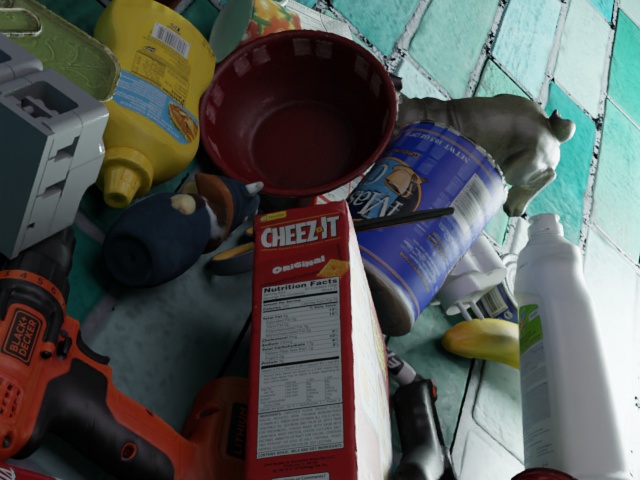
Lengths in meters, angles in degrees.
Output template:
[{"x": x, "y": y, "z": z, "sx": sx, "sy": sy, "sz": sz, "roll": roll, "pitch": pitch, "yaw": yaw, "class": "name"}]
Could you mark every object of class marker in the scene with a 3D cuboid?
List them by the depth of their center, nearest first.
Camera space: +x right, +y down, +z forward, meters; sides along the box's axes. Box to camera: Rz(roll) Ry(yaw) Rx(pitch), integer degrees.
[{"x": 0.048, "y": 0.091, "z": 0.845, "sx": 0.121, "sy": 0.020, "sz": 0.020, "roll": 41, "pitch": 37, "yaw": -14, "class": "marker"}]

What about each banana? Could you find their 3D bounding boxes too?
[{"x": 0.188, "y": 0.112, "z": 0.962, "sx": 0.197, "sy": 0.037, "sz": 0.069, "roll": 34, "pitch": 39, "yaw": -22, "class": "banana"}]

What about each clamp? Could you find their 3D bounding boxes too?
[{"x": 0.074, "y": 0.159, "z": 0.745, "sx": 0.210, "sy": 0.036, "sz": 0.164, "roll": -94, "pitch": 167, "yaw": -55, "class": "clamp"}]

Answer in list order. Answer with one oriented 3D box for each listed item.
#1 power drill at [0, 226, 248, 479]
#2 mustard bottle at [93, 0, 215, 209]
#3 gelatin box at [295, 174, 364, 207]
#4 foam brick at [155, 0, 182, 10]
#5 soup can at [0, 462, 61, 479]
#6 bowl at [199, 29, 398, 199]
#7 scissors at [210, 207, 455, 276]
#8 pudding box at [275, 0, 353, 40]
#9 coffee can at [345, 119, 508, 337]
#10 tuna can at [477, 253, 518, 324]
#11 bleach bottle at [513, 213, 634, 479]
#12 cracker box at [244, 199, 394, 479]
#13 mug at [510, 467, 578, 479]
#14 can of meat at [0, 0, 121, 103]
[{"x": -0.124, "y": 0.081, "z": 0.640, "sx": 0.187, "sy": 0.057, "sz": 0.184, "roll": 31, "pitch": 38, "yaw": -22, "class": "power drill"}, {"x": -0.132, "y": -0.095, "z": 0.784, "sx": 0.096, "sy": 0.058, "sz": 0.191, "roll": 33, "pitch": 39, "yaw": -27, "class": "mustard bottle"}, {"x": 0.016, "y": -0.028, "z": 0.909, "sx": 0.073, "sy": 0.030, "sz": 0.089, "roll": 34, "pitch": 38, "yaw": -23, "class": "gelatin box"}, {"x": -0.146, "y": -0.237, "z": 0.900, "sx": 0.078, "sy": 0.053, "sz": 0.051, "roll": 56, "pitch": 36, "yaw": 8, "class": "foam brick"}, {"x": -0.147, "y": 0.152, "z": 0.540, "sx": 0.102, "sy": 0.069, "sz": 0.068, "roll": 26, "pitch": 42, "yaw": -31, "class": "soup can"}, {"x": -0.017, "y": -0.092, "z": 0.866, "sx": 0.055, "sy": 0.162, "sz": 0.162, "roll": 79, "pitch": -5, "yaw": -62, "class": "bowl"}, {"x": -0.005, "y": 0.001, "z": 0.743, "sx": 0.096, "sy": 0.202, "sz": 0.016, "roll": -30, "pitch": 106, "yaw": -31, "class": "scissors"}, {"x": -0.003, "y": -0.168, "z": 1.005, "sx": 0.089, "sy": 0.039, "sz": 0.113, "roll": 13, "pitch": 48, "yaw": -40, "class": "pudding box"}, {"x": 0.067, "y": -0.010, "z": 0.835, "sx": 0.102, "sy": 0.103, "sz": 0.140, "roll": 43, "pitch": 68, "yaw": -10, "class": "coffee can"}, {"x": 0.187, "y": 0.055, "z": 1.015, "sx": 0.086, "sy": 0.034, "sz": 0.086, "roll": 28, "pitch": 41, "yaw": -28, "class": "tuna can"}, {"x": 0.203, "y": 0.095, "z": 0.891, "sx": 0.068, "sy": 0.103, "sz": 0.251, "roll": 4, "pitch": 68, "yaw": -13, "class": "bleach bottle"}, {"x": 0.002, "y": 0.109, "z": 0.671, "sx": 0.164, "sy": 0.072, "sz": 0.213, "roll": 73, "pitch": 11, "yaw": -47, "class": "cracker box"}, {"x": 0.148, "y": 0.222, "z": 0.789, "sx": 0.117, "sy": 0.093, "sz": 0.081, "roll": 32, "pitch": 34, "yaw": 25, "class": "mug"}, {"x": -0.197, "y": -0.105, "z": 0.700, "sx": 0.102, "sy": 0.084, "sz": 0.057, "roll": 31, "pitch": 40, "yaw": -25, "class": "can of meat"}]
